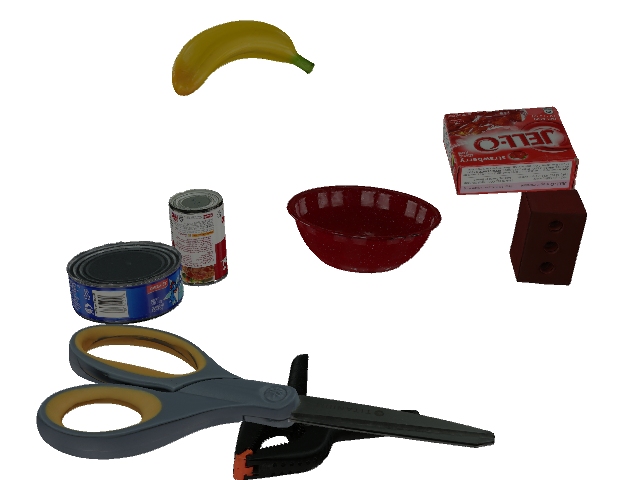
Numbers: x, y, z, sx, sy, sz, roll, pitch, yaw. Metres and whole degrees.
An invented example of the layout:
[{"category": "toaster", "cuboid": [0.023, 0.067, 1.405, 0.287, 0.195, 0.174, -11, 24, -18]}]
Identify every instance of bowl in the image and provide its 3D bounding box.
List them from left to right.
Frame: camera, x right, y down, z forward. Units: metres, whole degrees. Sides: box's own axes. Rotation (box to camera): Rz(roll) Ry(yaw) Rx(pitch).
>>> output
[{"category": "bowl", "cuboid": [0.044, -0.008, 1.119, 0.162, 0.055, 0.162, 3, 20, -1]}]

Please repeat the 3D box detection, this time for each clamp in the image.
[{"category": "clamp", "cuboid": [-0.006, 0.190, 1.082, 0.165, 0.036, 0.209, 19, 28, 26]}]

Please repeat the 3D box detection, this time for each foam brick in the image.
[{"category": "foam brick", "cuboid": [0.210, -0.006, 0.990, 0.053, 0.078, 0.051, 4, 30, -1]}]

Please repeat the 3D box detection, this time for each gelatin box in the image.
[{"category": "gelatin box", "cuboid": [0.140, -0.068, 0.795, 0.089, 0.030, 0.073, -4, 38, 0]}]

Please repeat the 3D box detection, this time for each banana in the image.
[{"category": "banana", "cuboid": [-0.084, -0.183, 1.039, 0.070, 0.037, 0.197, 43, 38, 21]}]

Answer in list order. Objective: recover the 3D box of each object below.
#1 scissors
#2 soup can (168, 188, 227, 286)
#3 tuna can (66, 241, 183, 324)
[{"category": "scissors", "cuboid": [-0.035, 0.080, 0.463, 0.202, 0.016, 0.096, 15, 32, 24]}, {"category": "soup can", "cuboid": [-0.150, -0.004, 1.312, 0.068, 0.102, 0.068, -1, 26, 0]}, {"category": "tuna can", "cuboid": [-0.146, 0.031, 0.806, 0.086, 0.034, 0.086, -2, 21, 1]}]
